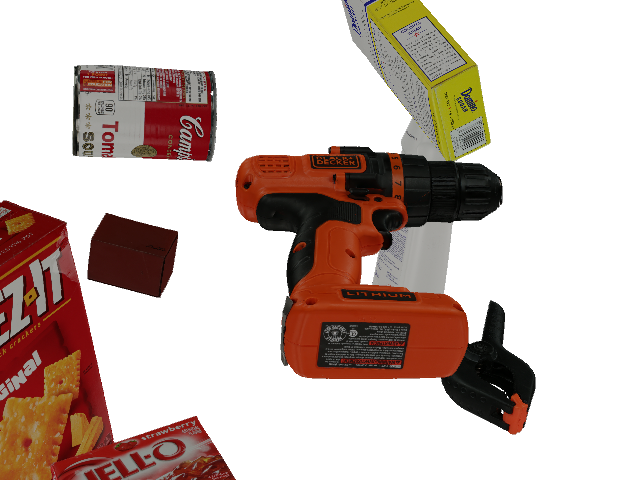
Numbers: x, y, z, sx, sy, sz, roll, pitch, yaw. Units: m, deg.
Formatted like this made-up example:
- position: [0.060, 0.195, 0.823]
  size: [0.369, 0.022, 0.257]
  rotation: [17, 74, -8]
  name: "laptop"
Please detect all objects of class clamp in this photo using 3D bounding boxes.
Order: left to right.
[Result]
- position: [0.141, 0.102, 0.928]
  size: [0.120, 0.039, 0.172]
  rotation: [-15, 36, -22]
  name: "clamp"

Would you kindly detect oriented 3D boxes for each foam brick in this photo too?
- position: [-0.189, 0.015, 1.072]
  size: [0.078, 0.051, 0.053]
  rotation: [15, 33, 2]
  name: "foam brick"

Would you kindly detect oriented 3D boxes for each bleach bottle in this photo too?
- position: [0.118, -0.040, 1.222]
  size: [0.068, 0.251, 0.103]
  rotation: [0, 21, -23]
  name: "bleach bottle"

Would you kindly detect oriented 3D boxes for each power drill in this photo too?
- position: [0.040, 0.006, 0.676]
  size: [0.184, 0.057, 0.187]
  rotation: [-1, 35, -5]
  name: "power drill"

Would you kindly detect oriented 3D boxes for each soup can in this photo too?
- position: [-0.131, -0.094, 0.790]
  size: [0.102, 0.068, 0.068]
  rotation: [1, 0, -13]
  name: "soup can"

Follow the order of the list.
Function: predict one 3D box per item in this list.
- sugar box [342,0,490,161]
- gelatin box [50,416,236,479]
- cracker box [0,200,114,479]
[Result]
- position: [0.073, -0.152, 0.863]
  size: [0.048, 0.176, 0.093]
  rotation: [-26, -37, -3]
  name: "sugar box"
- position: [-0.096, 0.138, 0.584]
  size: [0.089, 0.030, 0.073]
  rotation: [-15, 28, -20]
  name: "gelatin box"
- position: [-0.232, 0.106, 0.744]
  size: [0.072, 0.214, 0.164]
  rotation: [16, 38, 27]
  name: "cracker box"
